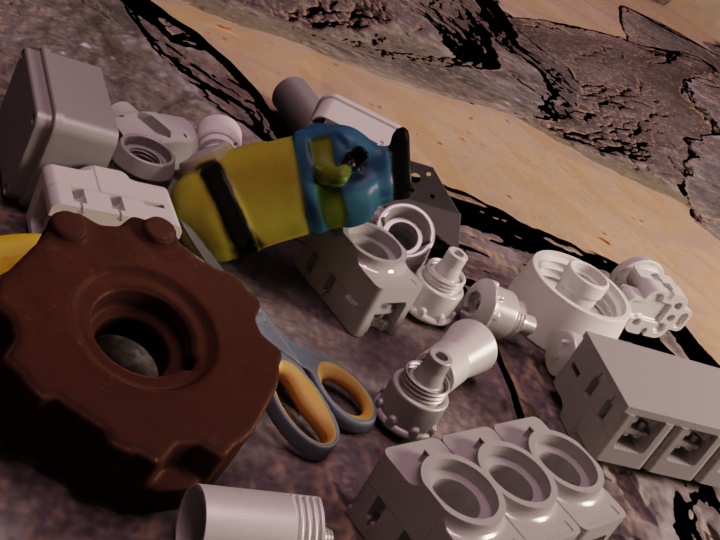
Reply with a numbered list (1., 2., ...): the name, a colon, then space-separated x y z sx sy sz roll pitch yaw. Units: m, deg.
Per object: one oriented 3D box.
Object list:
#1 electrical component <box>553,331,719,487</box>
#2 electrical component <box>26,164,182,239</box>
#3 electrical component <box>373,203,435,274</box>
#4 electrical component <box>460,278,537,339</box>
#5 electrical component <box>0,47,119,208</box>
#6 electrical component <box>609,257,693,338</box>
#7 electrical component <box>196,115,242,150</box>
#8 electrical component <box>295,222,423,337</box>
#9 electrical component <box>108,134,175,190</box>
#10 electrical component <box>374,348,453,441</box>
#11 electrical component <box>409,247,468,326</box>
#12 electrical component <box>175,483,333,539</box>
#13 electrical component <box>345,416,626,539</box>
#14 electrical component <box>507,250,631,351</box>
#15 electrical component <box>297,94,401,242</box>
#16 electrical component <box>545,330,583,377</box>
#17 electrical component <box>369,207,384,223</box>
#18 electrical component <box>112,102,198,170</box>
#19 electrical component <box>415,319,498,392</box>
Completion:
1. electrical component: 0.237 0.115 0.847 0.150 0.061 0.089 16 30 -23
2. electrical component: -0.176 -0.034 0.734 0.089 0.050 0.055 10 33 -31
3. electrical component: 0.032 -0.023 0.882 0.055 0.047 0.055 4 68 -10
4. electrical component: 0.117 0.037 0.888 0.062 0.048 0.048 22 28 -26
5. electrical component: -0.221 -0.101 0.776 0.057 0.078 0.113 14 31 -31
6. electrical component: 0.274 0.024 1.036 0.078 0.058 0.057 13 34 -26
7. electrical component: -0.120 -0.100 0.905 0.040 0.040 0.078 20 29 -16
8. electrical component: 0.000 0.000 0.830 0.050 0.055 0.089 -1 40 -43
9. electrical component: -0.165 -0.066 0.792 0.048 0.055 0.066 42 31 23
10. electrical component: 0.041 0.081 0.726 0.048 0.062 0.048 22 29 -13
11. electrical component: 0.065 0.010 0.865 0.048 0.062 0.048 22 29 -13
12. electrical component: -0.052 0.138 0.567 0.081 0.043 0.043 13 32 -27
13. electrical component: 0.081 0.145 0.656 0.150 0.061 0.089 -3 41 -44
14. electrical component: 0.187 0.026 0.950 0.108 0.060 0.108 22 29 -13
15. electrical component: -0.019 -0.078 0.882 0.078 0.113 0.057 26 31 -4
16. electrical component: 0.191 0.075 0.894 0.078 0.040 0.040 14 31 -26
17. electrical component: 0.019 -0.040 0.937 0.061 0.035 0.035 35 28 15
18. electrical component: -0.183 -0.108 0.858 0.079 0.043 0.077 40 30 22
19. electrical component: 0.068 0.067 0.798 0.044 0.044 0.065 38 34 18
